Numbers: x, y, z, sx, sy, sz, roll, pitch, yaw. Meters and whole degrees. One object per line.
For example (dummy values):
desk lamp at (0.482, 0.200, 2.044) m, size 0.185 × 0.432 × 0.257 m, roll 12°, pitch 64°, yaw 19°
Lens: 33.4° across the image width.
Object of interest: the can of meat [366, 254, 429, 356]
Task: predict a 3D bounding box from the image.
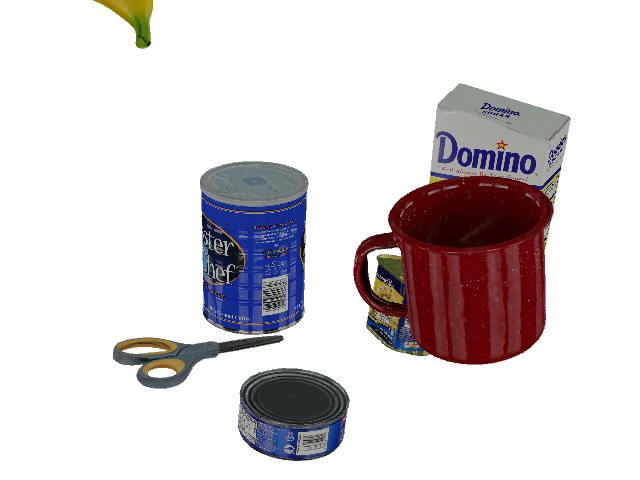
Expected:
can of meat at (0.093, 0.070, 1.170) m, size 0.057 × 0.084 × 0.102 m, roll 6°, pitch 13°, yaw -20°

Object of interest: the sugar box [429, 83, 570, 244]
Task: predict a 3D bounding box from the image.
sugar box at (0.130, -0.025, 0.824) m, size 0.093 × 0.176 × 0.048 m, roll 22°, pitch 43°, yaw 26°

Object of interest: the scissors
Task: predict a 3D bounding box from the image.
scissors at (-0.125, 0.131, 1.173) m, size 0.201 × 0.016 × 0.096 m, roll 2°, pitch 26°, yaw -19°

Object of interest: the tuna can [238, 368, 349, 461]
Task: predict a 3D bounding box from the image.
tuna can at (-0.022, 0.136, 0.836) m, size 0.086 × 0.034 × 0.086 m, roll 5°, pitch 22°, yaw -2°

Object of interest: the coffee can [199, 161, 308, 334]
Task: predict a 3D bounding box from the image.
coffee can at (-0.064, 0.006, 1.036) m, size 0.103 × 0.140 × 0.103 m, roll 1°, pitch 24°, yaw -1°

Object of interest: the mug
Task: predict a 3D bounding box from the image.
mug at (0.078, 0.019, 0.626) m, size 0.117 × 0.081 × 0.093 m, roll -5°, pitch 28°, yaw 7°

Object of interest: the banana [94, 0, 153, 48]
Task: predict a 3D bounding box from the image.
banana at (-0.202, -0.196, 0.803) m, size 0.198 × 0.069 × 0.037 m, roll 16°, pitch -37°, yaw 19°
